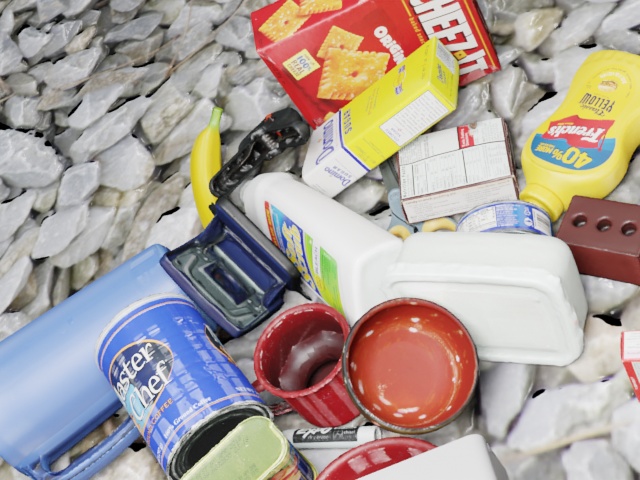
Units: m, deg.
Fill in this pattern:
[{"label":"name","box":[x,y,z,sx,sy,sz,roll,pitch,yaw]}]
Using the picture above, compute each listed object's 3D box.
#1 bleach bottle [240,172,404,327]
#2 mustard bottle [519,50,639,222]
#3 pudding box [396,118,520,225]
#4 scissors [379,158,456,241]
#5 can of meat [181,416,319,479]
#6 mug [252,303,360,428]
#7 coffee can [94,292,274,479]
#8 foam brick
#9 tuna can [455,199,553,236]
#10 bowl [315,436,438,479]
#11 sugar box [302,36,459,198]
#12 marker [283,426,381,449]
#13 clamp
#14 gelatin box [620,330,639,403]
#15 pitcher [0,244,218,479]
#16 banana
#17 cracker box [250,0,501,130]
[{"label":"bleach bottle","box":[-0.007,0.001,1.045,0.068,0.102,0.251,-23,32,-24]},{"label":"mustard bottle","box":[0.242,-0.086,0.983,0.096,0.058,0.191,27,74,38]},{"label":"pudding box","box":[0.132,-0.067,1.032,0.114,0.039,0.090,-13,45,14]},{"label":"scissors","box":[0.096,-0.038,1.059,0.096,0.016,0.201,-11,52,20]},{"label":"can of meat","box":[-0.058,0.200,0.870,0.102,0.084,0.057,-42,57,-10]},{"label":"mug","box":[-0.011,0.122,0.954,0.117,0.081,0.093,-33,47,4]},{"label":"coffee can","box":[-0.119,0.129,0.924,0.103,0.102,0.140,-40,55,-2]},{"label":"foam brick","box":[0.250,0.000,0.919,0.078,0.051,0.053,11,63,35]},{"label":"tuna can","box":[0.163,0.003,0.943,0.086,0.086,0.033,-14,53,20]},{"label":"bowl","box":[0.059,0.241,0.845,0.162,0.055,0.162,-15,51,19]},{"label":"sugar box","box":[0.059,-0.120,1.066,0.176,0.048,0.093,-33,26,31]},{"label":"marker","box":[-0.004,0.177,0.953,0.121,0.020,0.020,-6,54,25]},{"label":"clamp","box":[-0.048,-0.107,1.122,0.120,0.039,0.171,-24,20,22]},{"label":"gelatin box","box":[0.281,0.095,0.815,0.089,0.073,0.030,-6,54,26]},{"label":"pitcher","box":[-0.219,0.121,1.052,0.243,0.149,0.145,-36,14,-3]},{"label":"banana","box":[-0.115,-0.054,1.161,0.037,0.070,0.198,0,52,-20]},{"label":"cracker box","box":[0.060,-0.204,1.102,0.214,0.164,0.072,-21,51,15]}]
